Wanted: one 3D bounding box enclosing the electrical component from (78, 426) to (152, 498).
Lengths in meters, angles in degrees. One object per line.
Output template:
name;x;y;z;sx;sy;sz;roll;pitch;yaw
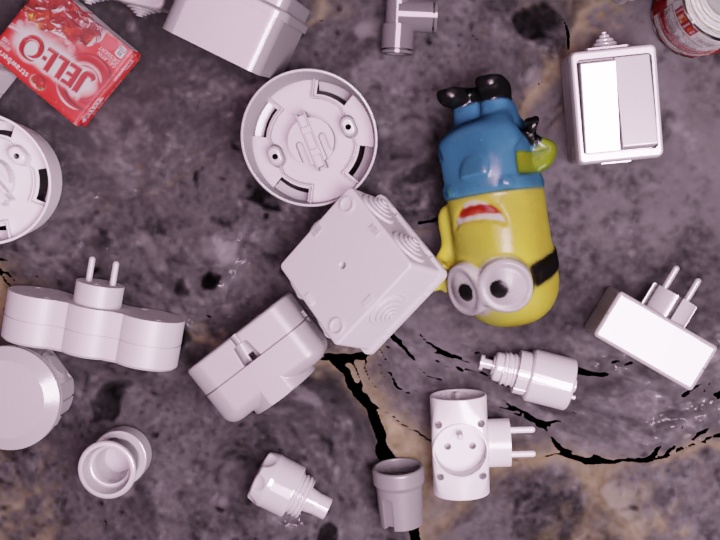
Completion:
electrical component;-0.189;0.148;0.835;0.045;0.055;0.045;0;95;3

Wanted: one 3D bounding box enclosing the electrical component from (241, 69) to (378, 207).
electrical component;-0.036;-0.097;0.799;0.099;0.064;0.099;0;95;3

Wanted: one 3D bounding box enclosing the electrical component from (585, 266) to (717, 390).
electrical component;0.226;0.034;0.805;0.083;0.047;0.075;30;95;0

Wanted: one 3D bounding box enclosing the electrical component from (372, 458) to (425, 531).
electrical component;0.031;0.174;0.834;0.040;0.040;0.046;-3;101;4

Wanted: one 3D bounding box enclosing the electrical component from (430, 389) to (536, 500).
electrical component;0.095;0.132;0.823;0.079;0.044;0.077;-2;95;4

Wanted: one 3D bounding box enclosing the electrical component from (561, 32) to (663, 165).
electrical component;0.183;-0.126;0.785;0.062;0.061;0.096;-5;95;4

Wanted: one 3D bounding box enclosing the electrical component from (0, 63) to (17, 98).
electrical component;-0.310;-0.135;0.810;0.047;0.065;0.076;41;97;-1

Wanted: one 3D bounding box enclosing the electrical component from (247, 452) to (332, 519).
electrical component;-0.053;0.172;0.836;0.062;0.043;0.043;27;96;0

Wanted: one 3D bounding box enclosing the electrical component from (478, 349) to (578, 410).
electrical component;0.129;0.080;0.818;0.078;0.040;0.040;14;96;2

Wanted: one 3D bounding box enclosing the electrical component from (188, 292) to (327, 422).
electrical component;-0.074;0.069;0.822;0.095;0.053;0.059;-38;92;6

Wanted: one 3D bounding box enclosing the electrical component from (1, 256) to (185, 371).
electrical component;-0.202;0.027;0.826;0.138;0.052;0.073;11;96;3

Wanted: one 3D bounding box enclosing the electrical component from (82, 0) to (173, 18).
electrical component;-0.174;-0.243;0.801;0.100;0.048;0.099;14;96;2

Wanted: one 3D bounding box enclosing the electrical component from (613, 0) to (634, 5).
electrical component;0.189;-0.253;0.779;0.100;0.048;0.099;40;96;-1

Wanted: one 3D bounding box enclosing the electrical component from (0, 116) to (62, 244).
electrical component;-0.279;-0.069;0.816;0.099;0.064;0.099;0;95;3

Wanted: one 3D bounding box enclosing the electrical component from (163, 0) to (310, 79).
electrical component;-0.085;-0.179;0.770;0.078;0.113;0.057;26;99;1

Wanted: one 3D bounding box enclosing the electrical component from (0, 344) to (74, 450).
electrical component;-0.267;0.096;0.837;0.080;0.051;0.080;0;95;3

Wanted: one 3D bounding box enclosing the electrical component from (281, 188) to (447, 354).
electrical component;0.000;0.000;0.788;0.099;0.048;0.099;-47;59;18
